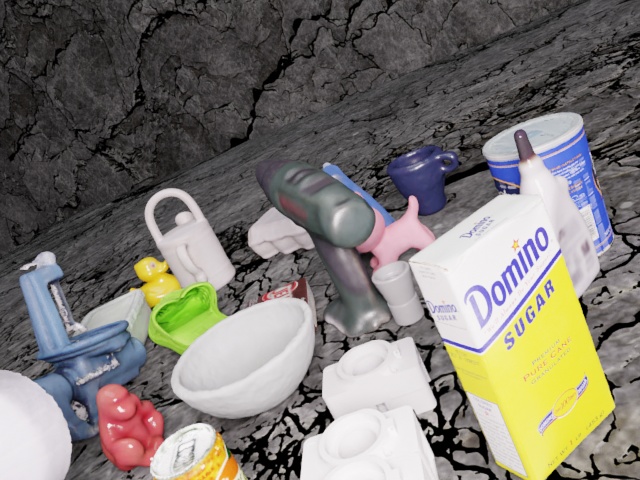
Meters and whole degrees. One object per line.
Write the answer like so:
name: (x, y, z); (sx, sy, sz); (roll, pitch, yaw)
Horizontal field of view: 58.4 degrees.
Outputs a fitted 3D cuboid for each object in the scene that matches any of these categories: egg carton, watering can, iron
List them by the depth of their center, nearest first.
iron: (0.036, -0.063, 0.919); (0.118, 0.142, 0.258); (-25, 19, 2)
watering can: (-0.241, -0.002, 1.026); (0.101, 0.194, 0.172); (-33, 20, -21)
egg carton: (-0.055, -0.022, 1.037); (0.150, 0.069, 0.107); (-13, 22, 32)

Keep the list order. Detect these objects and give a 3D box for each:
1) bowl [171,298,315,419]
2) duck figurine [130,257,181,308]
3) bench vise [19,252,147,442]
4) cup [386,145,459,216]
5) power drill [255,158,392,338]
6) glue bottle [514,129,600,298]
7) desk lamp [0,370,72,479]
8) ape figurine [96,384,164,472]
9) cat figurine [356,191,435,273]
bowl: (-0.071, 0.138, 0.623); (0.167, 0.075, 0.167); (-23, 19, 9)
duck figurine: (-0.320, 0.076, 1.089); (0.104, 0.086, 0.077); (-25, 19, 2)
bench vise: (-0.325, 0.133, 0.734); (0.121, 0.220, 0.207); (-23, 19, 7)
cup: (0.172, -0.090, 0.890); (0.117, 0.095, 0.092); (-8, 26, 42)
power drill: (0.006, 0.002, 0.678); (0.076, 0.209, 0.229); (-32, 20, -17)
glue bottle: (0.214, -0.025, 0.541); (0.078, 0.173, 0.037); (-37, 22, -29)
desk lamp: (-0.243, 0.224, 0.397); (0.118, 0.214, 0.203); (-22, 19, 9)
ape figurine: (-0.208, 0.196, 0.616); (0.076, 0.092, 0.078); (-15, 22, 29)
cat figurine: (0.081, -0.014, 0.769); (0.127, 0.118, 0.067); (-23, 19, 7)
